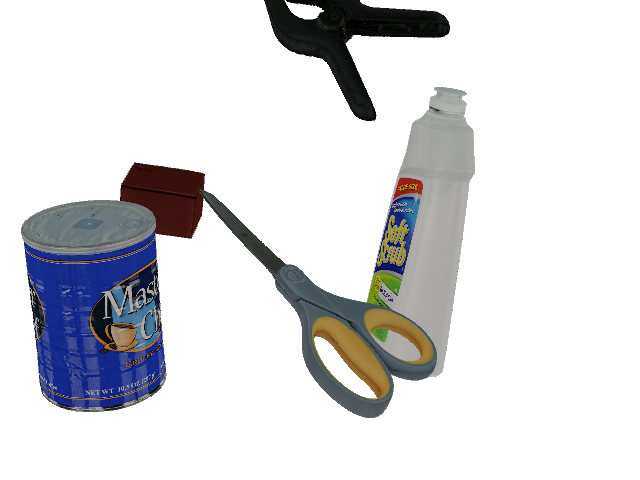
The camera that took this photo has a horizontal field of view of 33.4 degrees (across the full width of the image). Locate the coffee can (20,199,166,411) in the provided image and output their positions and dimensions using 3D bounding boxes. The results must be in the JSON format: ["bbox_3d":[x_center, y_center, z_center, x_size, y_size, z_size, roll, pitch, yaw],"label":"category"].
[{"bbox_3d":[-0.179,0.050,0.851,0.103,0.140,0.103,-1,22,0],"label":"coffee can"}]

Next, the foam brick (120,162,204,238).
[{"bbox_3d":[-0.161,-0.041,1.091,0.078,0.051,0.053,9,31,3],"label":"foam brick"}]

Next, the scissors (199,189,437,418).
[{"bbox_3d":[0.002,0.030,0.679,0.096,0.016,0.202,-4,44,-32],"label":"scissors"}]

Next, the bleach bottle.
[{"bbox_3d":[0.090,-0.011,0.942,0.068,0.251,0.103,3,19,-16],"label":"bleach bottle"}]

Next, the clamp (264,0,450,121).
[{"bbox_3d":[0.024,-0.190,0.933,0.120,0.171,0.039,-40,-20,-19],"label":"clamp"}]
